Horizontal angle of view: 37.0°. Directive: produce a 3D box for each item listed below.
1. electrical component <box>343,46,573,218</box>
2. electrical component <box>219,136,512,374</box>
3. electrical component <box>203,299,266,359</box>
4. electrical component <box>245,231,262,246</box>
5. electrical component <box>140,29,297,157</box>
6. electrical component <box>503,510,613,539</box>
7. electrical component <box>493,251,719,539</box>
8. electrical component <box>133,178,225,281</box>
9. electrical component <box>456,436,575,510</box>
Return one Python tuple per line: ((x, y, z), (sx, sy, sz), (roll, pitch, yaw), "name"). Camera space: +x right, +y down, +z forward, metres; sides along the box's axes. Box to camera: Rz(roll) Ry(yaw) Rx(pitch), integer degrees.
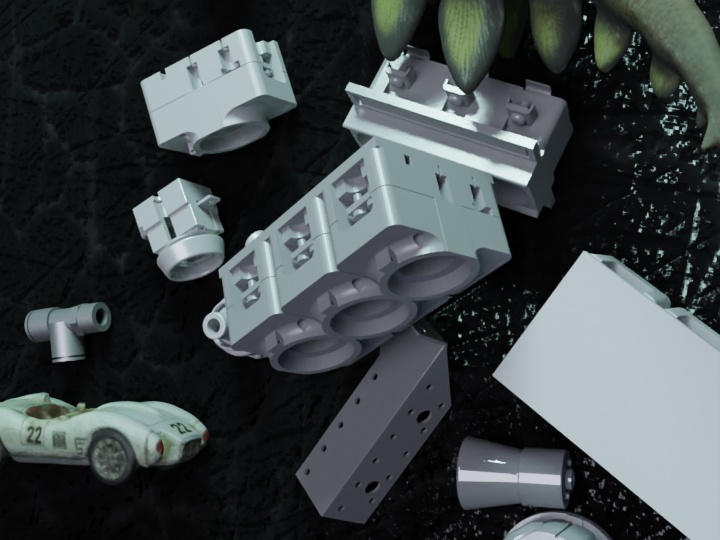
((0.061, -0.086, 0.648), (0.121, 0.078, 0.063), (22, 77, 24), "electrical component")
((0.000, 0.000, 0.610), (0.150, 0.089, 0.061), (-37, 53, 39), "electrical component")
((-0.080, 0.036, 0.716), (0.048, 0.062, 0.048), (0, 89, 26), "electrical component")
((-0.051, -0.002, 0.714), (0.062, 0.048, 0.048), (41, 106, 28), "electrical component")
((-0.095, -0.115, 0.732), (0.089, 0.050, 0.055), (-22, 80, 23), "electrical component")
((0.113, 0.184, 0.628), (0.080, 0.051, 0.080), (0, 89, 26), "electrical component")
((0.165, 0.069, 0.598), (0.150, 0.062, 0.089), (40, 106, 21), "electrical component")
((-0.122, -0.026, 0.748), (0.066, 0.048, 0.055), (-31, 69, 22), "electrical component")
((0.095, 0.123, 0.644), (0.065, 0.044, 0.044), (0, 89, 21), "electrical component")
